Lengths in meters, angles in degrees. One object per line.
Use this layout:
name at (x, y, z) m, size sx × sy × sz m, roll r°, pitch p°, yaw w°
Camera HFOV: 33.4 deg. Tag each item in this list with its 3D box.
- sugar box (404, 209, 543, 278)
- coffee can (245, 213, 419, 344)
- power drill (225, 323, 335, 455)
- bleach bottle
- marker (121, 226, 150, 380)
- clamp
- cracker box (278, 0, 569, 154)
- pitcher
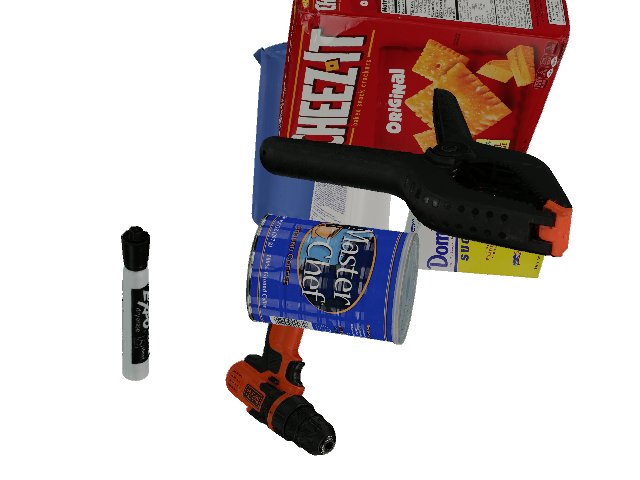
sugar box at (0.191, -0.007, 1.299) m, size 0.176 × 0.093 × 0.048 m, roll 3°, pitch 22°, yaw -20°
coffee can at (0.013, 0.035, 0.979) m, size 0.140 × 0.103 × 0.102 m, roll 8°, pitch 2°, yaw 12°
power drill at (-0.023, 0.132, 1.225) m, size 0.057 × 0.188 × 0.185 m, roll 14°, pitch 10°, yaw -45°
bleach bottle at (0.041, -0.095, 1.155) m, size 0.067 × 0.251 × 0.103 m, roll -8°, pitch 25°, yaw -34°
marker at (-0.126, 0.044, 0.728) m, size 0.020 × 0.121 × 0.020 m, roll 5°, pitch 32°, yaw -3°
clamp at (0.070, -0.042, 0.678) m, size 0.164 × 0.036 × 0.210 m, roll -17°, pitch 33°, yaw -24°
cracker box at (0.078, -0.136, 0.879) m, size 0.213 × 0.072 × 0.164 m, roll 5°, pitch -38°, yaw -5°
pitcher at (-0.015, -0.129, 1.390) m, size 0.144 × 0.243 × 0.149 m, roll 0°, pitch 24°, yaw -19°
